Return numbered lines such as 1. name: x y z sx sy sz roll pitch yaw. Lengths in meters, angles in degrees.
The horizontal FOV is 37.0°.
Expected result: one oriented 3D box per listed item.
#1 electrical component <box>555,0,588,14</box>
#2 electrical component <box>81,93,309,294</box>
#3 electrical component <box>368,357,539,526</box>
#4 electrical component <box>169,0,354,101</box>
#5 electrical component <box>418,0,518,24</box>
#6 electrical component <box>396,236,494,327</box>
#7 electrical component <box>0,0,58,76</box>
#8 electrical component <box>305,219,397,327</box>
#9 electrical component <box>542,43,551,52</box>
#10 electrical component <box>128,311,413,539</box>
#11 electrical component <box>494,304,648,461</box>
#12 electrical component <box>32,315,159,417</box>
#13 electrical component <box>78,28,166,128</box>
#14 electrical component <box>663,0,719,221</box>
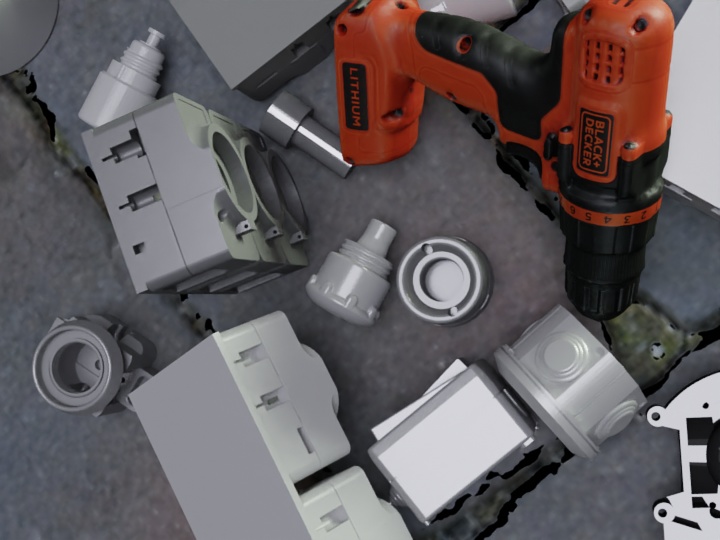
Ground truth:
1. electrical component: 0.136 -0.178 0.624 0.064 0.042 0.081 -35 81 12
2. electrical component: -0.082 -0.038 0.608 0.062 0.150 0.089 -22 84 11
3. electrical component: 0.048 0.098 0.622 0.096 0.062 0.061 -40 81 8
4. electrical component: -0.024 -0.200 0.647 0.186 0.060 0.105 -36 82 8
5. electrical component: 0.055 -0.157 0.640 0.065 0.044 0.044 -25 84 14
6. electrical component: 0.049 0.006 0.632 0.055 0.047 0.055 0 88 11
7. electrical component: -0.253 -0.185 0.703 0.099 0.064 0.099 -4 74 14
8. electrical component: 0.000 0.000 0.645 0.048 0.048 0.062 28 86 11
9. electrical component: 0.135 -0.118 0.610 0.079 0.077 0.044 -29 89 -28
10. electrical component: -0.046 0.129 0.615 0.105 0.060 0.186 -34 80 46
11. electrical component: 0.117 0.063 0.602 0.051 0.080 0.080 -42 81 2
12. electrical component: -0.167 0.059 0.669 0.078 0.057 0.058 32 94 11
13. electrical component: -0.146 -0.115 0.679 0.040 0.040 0.078 29 94 11
14. electrical component: 0.243 -0.064 0.589 0.186 0.060 0.105 31 94 11
